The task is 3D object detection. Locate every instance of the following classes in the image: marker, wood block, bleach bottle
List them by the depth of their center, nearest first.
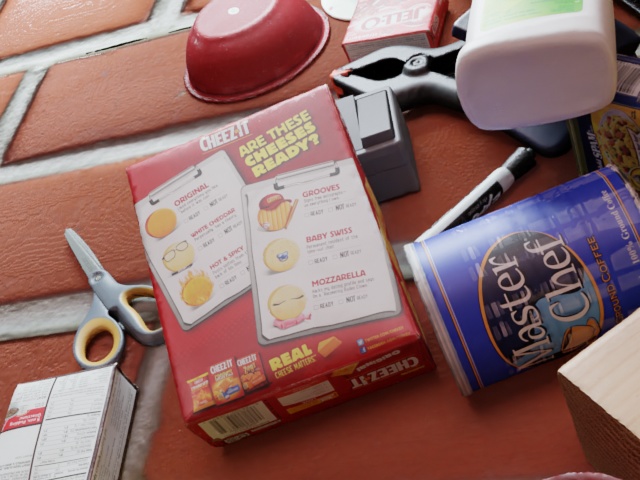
[{"bbox_3d":[0.244,0.061,0.582,0.206,0.090,0.090,-35,40,-9],"label":"wood block"},{"bbox_3d":[0.151,-0.181,0.753,0.103,0.068,0.250,-8,41,16],"label":"bleach bottle"},{"bbox_3d":[0.119,-0.029,0.801,0.121,0.020,0.020,-41,42,-16],"label":"marker"}]

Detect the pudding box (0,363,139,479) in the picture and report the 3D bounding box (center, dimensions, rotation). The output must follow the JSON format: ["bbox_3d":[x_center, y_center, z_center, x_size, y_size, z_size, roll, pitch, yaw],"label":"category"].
[{"bbox_3d":[-0.185,0.148,0.764,0.090,0.039,0.113,-12,44,16],"label":"pudding box"}]

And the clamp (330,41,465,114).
[{"bbox_3d":[0.097,-0.148,0.926,0.172,0.039,0.120,7,43,26],"label":"clamp"}]

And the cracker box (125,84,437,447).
[{"bbox_3d":[-0.032,0.017,0.748,0.164,0.072,0.214,-22,59,5],"label":"cracker box"}]

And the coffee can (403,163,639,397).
[{"bbox_3d":[0.135,0.025,0.668,0.140,0.102,0.103,-22,40,5],"label":"coffee can"}]

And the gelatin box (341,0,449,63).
[{"bbox_3d":[0.072,-0.202,1.002,0.089,0.030,0.073,-4,45,25],"label":"gelatin box"}]

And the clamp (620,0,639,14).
[{"bbox_3d":[0.229,-0.235,0.936,0.165,0.036,0.210,-1,42,13],"label":"clamp"}]

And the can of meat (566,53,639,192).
[{"bbox_3d":[0.222,-0.077,0.733,0.084,0.102,0.057,23,61,40],"label":"can of meat"}]

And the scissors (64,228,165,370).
[{"bbox_3d":[-0.193,0.051,0.888,0.202,0.016,0.096,24,61,43],"label":"scissors"}]

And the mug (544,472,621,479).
[{"bbox_3d":[0.124,0.182,0.524,0.117,0.081,0.093,-31,40,-5],"label":"mug"}]

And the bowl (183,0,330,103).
[{"bbox_3d":[-0.074,-0.210,1.072,0.162,0.055,0.162,-16,41,14],"label":"bowl"}]
